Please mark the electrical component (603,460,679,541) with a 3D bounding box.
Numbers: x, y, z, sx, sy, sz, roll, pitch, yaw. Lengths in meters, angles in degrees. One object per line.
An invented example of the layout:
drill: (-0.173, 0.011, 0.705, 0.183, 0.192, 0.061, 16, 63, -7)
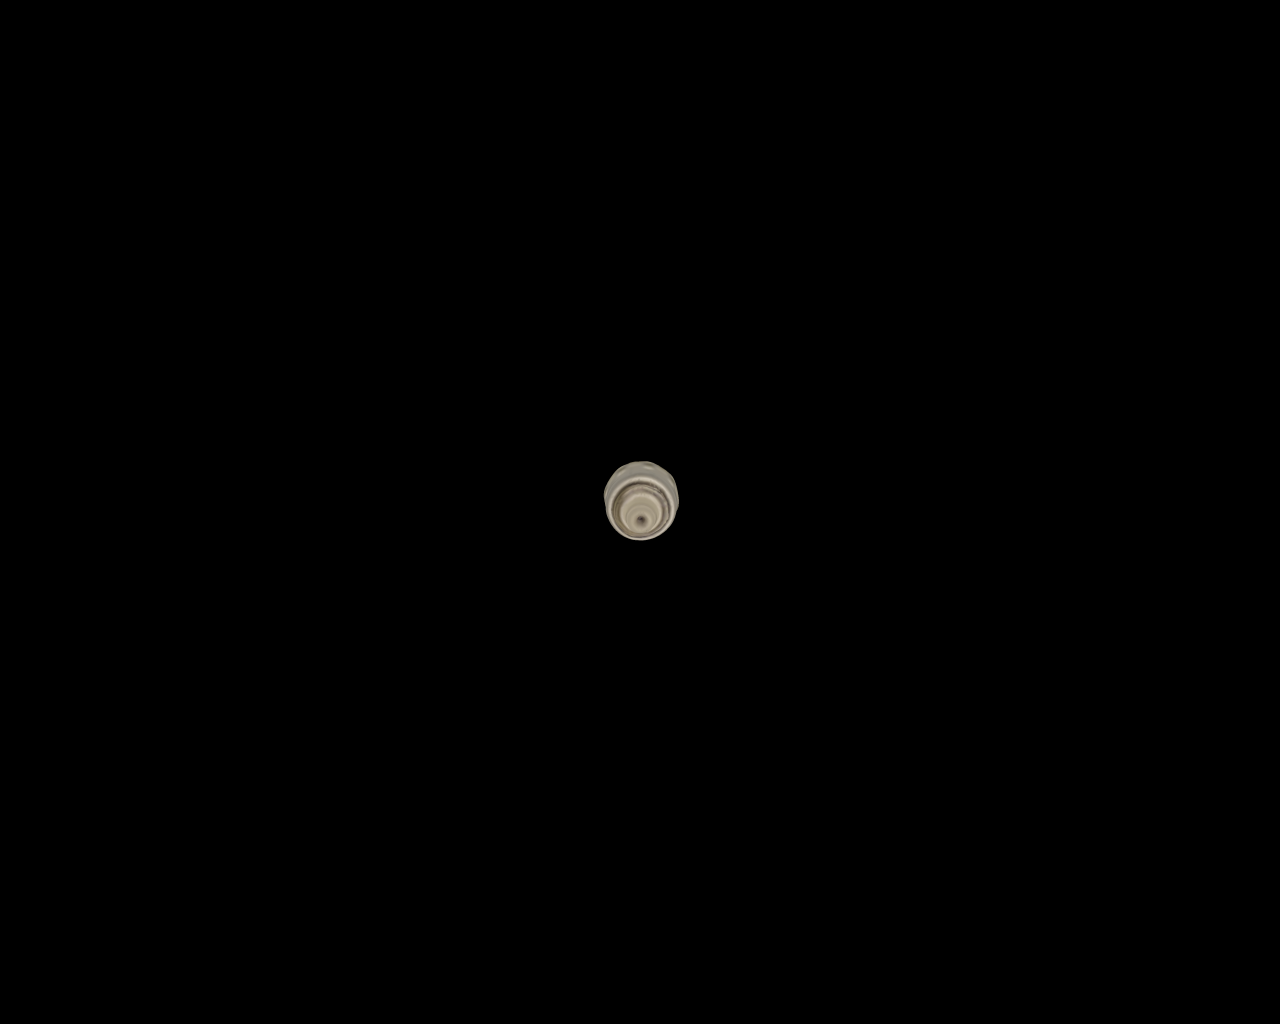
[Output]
electrical component: (0.001, -0.003, 0.650, 0.048, 0.048, 0.062, 0, 16, 0)
